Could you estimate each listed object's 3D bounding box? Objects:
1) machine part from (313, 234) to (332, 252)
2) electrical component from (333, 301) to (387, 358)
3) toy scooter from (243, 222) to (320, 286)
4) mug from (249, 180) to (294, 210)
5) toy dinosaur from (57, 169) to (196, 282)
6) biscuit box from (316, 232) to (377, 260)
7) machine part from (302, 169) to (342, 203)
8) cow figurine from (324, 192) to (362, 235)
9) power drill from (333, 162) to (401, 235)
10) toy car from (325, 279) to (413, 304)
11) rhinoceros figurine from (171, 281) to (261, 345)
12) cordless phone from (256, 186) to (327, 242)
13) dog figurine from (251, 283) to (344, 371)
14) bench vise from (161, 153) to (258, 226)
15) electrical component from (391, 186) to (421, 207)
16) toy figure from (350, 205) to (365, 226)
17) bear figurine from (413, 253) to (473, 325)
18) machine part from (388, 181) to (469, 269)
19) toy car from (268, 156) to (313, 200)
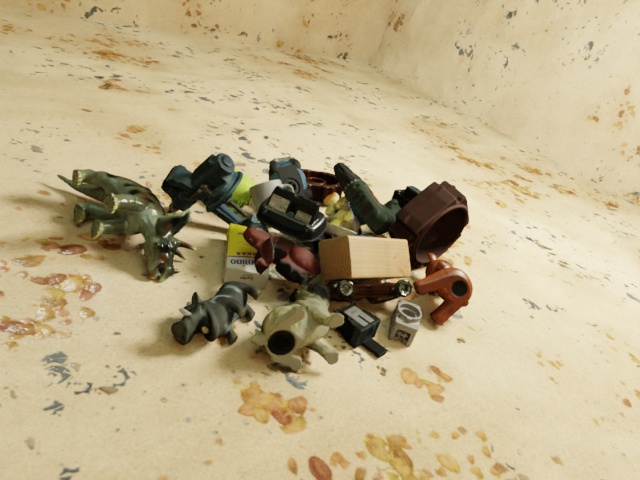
[{"bbox_3d":[-0.003,-0.004,1.345,0.084,0.039,0.139,17,26,-14],"label":"machine part"},{"bbox_3d":[0.083,0.178,1.064,0.119,0.047,0.075,36,33,31],"label":"electrical component"},{"bbox_3d":[-0.081,0.041,1.101,0.184,0.075,0.135,32,21,-13],"label":"toy scooter"},{"bbox_3d":[-0.115,-0.092,1.353,0.109,0.107,0.081,-14,0,-23],"label":"mug"},{"bbox_3d":[-0.409,-0.072,1.152,0.192,0.131,0.405,7,23,-46],"label":"toy dinosaur"},{"bbox_3d":[0.075,0.034,1.296,0.059,0.062,0.202,38,34,30],"label":"biscuit box"},{"bbox_3d":[-0.015,-0.157,1.567,0.179,0.056,0.179,8,23,-3],"label":"machine part"},{"bbox_3d":[0.064,-0.061,1.440,0.098,0.068,0.167,51,10,-34],"label":"cow figurine"},{"bbox_3d":[0.145,-0.101,1.440,0.207,0.086,0.232,30,25,-53],"label":"power drill"},{"bbox_3d":[0.104,0.111,1.154,0.202,0.053,0.089,3,-12,-22],"label":"toy car"},{"bbox_3d":[-0.186,0.128,0.966,0.112,0.073,0.190,28,29,14],"label":"rhinoceros figurine"},{"bbox_3d":[-0.050,-0.041,1.214,0.147,0.088,0.184,24,-6,14],"label":"cordless phone"},{"bbox_3d":[-0.051,0.145,1.012,0.172,0.121,0.191,12,15,-19],"label":"dog figurine"},{"bbox_3d":[-0.240,-0.087,1.247,0.240,0.223,0.129,42,26,-23],"label":"bench vise"},{"bbox_3d":[0.255,-0.085,1.538,0.058,0.134,0.115,-11,38,-43],"label":"electrical component"},{"bbox_3d":[0.099,-0.094,1.546,0.064,0.058,0.155,48,10,-33],"label":"toy figure"},{"bbox_3d":[0.275,0.103,1.263,0.132,0.120,0.196,-31,10,-4],"label":"bear figurine"},{"bbox_3d":[0.281,-0.034,1.360,0.201,0.200,0.087,-39,57,-5],"label":"machine part"},{"bbox_3d":[-0.092,-0.138,1.451,0.109,0.103,0.161,-15,82,-20],"label":"toy car"}]
